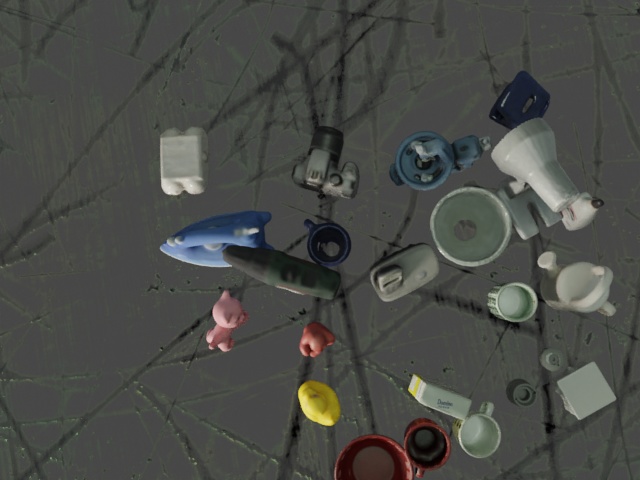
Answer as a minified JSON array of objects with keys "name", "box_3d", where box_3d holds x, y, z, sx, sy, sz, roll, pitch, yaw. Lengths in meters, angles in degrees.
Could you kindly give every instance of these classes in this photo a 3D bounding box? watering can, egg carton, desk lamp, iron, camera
[{"name":"watering can","box_3d":[0.508,0.091,1.132,0.172,0.194,0.101,16,86,5]},{"name":"egg carton","box_3d":[-0.296,-0.174,1.260,0.107,0.069,0.150,-4,85,3]},{"name":"desk lamp","box_3d":[0.429,-0.121,1.145,0.118,0.213,0.203,-30,84,0]},{"name":"iron","box_3d":[-0.230,-0.001,1.205,0.258,0.141,0.119,-8,84,2]},{"name":"camera","box_3d":[0.021,-0.170,1.227,0.143,0.101,0.137,14,86,4]}]

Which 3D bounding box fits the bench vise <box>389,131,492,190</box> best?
[{"name":"bench vise","box_3d":[0.243,-0.185,1.157,0.207,0.220,0.121,-34,84,0]}]

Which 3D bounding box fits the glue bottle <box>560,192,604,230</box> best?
[{"name":"glue bottle","box_3d":[0.530,-0.065,1.155,0.037,0.173,0.078,-26,84,1]}]

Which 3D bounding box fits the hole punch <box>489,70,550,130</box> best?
[{"name":"hole punch","box_3d":[0.433,-0.291,1.222,0.101,0.091,0.109,32,87,5]}]

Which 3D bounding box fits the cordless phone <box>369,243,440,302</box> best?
[{"name":"cordless phone","box_3d":[0.173,0.061,1.156,0.147,0.185,0.094,-30,84,0]}]

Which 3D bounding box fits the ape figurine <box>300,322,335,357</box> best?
[{"name":"ape figurine","box_3d":[-0.007,0.211,1.199,0.077,0.092,0.076,-7,84,3]}]

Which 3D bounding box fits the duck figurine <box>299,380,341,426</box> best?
[{"name":"duck figurine","box_3d":[-0.002,0.344,1.190,0.077,0.086,0.104,-43,84,-1]}]

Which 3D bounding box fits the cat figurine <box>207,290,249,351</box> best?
[{"name":"cat figurine","box_3d":[-0.199,0.172,1.199,0.067,0.118,0.128,26,87,5]}]

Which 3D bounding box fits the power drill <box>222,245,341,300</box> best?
[{"name":"power drill","box_3d":[-0.070,0.064,1.157,0.229,0.208,0.076,15,86,4]}]

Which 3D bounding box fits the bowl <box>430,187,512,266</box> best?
[{"name":"bowl","box_3d":[0.313,-0.026,1.212,0.167,0.075,0.167,0,85,3]}]

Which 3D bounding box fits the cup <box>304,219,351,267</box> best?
[{"name":"cup","box_3d":[0.011,0.004,1.215,0.117,0.095,0.092,44,89,6]}]
